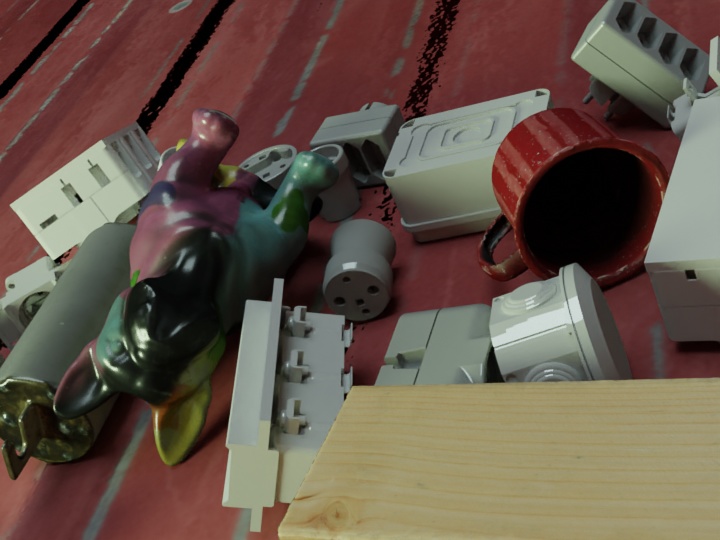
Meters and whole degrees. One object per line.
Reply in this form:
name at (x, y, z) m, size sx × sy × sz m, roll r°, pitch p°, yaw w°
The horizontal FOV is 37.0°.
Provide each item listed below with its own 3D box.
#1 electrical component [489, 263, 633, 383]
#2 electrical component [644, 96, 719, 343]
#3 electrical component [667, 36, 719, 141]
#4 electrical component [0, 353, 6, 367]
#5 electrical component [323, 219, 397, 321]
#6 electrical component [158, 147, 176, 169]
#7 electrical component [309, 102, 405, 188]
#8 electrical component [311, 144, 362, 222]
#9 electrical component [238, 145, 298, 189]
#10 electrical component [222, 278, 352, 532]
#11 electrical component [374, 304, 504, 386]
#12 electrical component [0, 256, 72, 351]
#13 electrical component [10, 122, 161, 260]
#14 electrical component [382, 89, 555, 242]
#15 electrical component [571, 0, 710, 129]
electrical component at (0.101, 0.041, 0.533) m, size 0.051 × 0.080 × 0.080 m, roll -20°, pitch 32°, yaw 18°
electrical component at (0.215, -0.030, 0.569) m, size 0.089 × 0.061 × 0.150 m, roll -4°, pitch 38°, yaw 32°
electrical component at (0.226, -0.094, 0.650) m, size 0.064 × 0.081 × 0.042 m, roll -32°, pitch 23°, yaw 38°
electrical component at (-0.311, 0.081, 0.796) m, size 0.089 × 0.055 × 0.050 m, roll -11°, pitch 35°, yaw 24°
electrical component at (0.000, 0.000, 0.698) m, size 0.045 × 0.045 × 0.055 m, roll -16°, pitch 33°, yaw 17°
electrical component at (-0.125, -0.053, 0.849) m, size 0.079 × 0.077 × 0.043 m, roll 5°, pitch 46°, yaw -20°
electrical component at (0.010, -0.106, 0.844) m, size 0.066 × 0.047 × 0.076 m, roll -6°, pitch 37°, yaw 30°
electrical component at (-0.023, -0.065, 0.808) m, size 0.040 × 0.046 × 0.040 m, roll -19°, pitch 32°, yaw 12°
electrical component at (-0.065, -0.062, 0.834) m, size 0.055 × 0.047 × 0.055 m, roll -19°, pitch 32°, yaw 12°
electrical component at (-0.038, 0.073, 0.595) m, size 0.063 × 0.078 × 0.121 m, roll 5°, pitch 34°, yaw -4°
electrical component at (0.047, 0.064, 0.561) m, size 0.059 × 0.053 × 0.095 m, roll -9°, pitch 36°, yaw 27°
electrical component at (-0.253, 0.023, 0.854) m, size 0.081 × 0.042 × 0.064 m, roll -30°, pitch 30°, yaw -6°
electrical component at (-0.215, -0.066, 0.890) m, size 0.089 × 0.061 × 0.150 m, roll -34°, pitch 12°, yaw 6°
electrical component at (0.081, -0.069, 0.728) m, size 0.113 × 0.057 × 0.078 m, roll -10°, pitch 35°, yaw 25°
electrical component at (0.183, -0.133, 0.740) m, size 0.075 × 0.083 × 0.047 m, roll -50°, pitch 6°, yaw 49°
